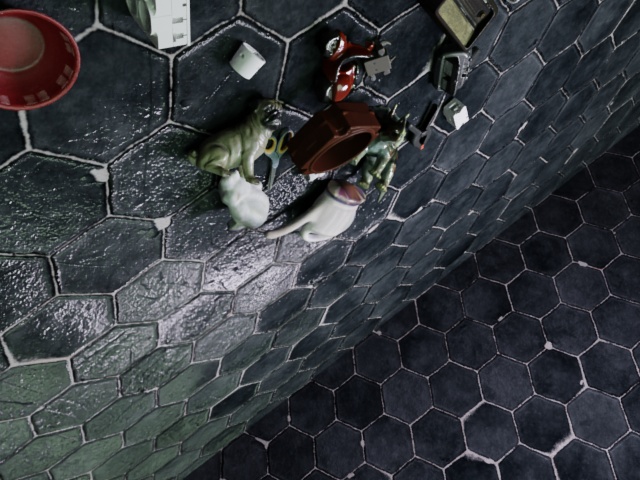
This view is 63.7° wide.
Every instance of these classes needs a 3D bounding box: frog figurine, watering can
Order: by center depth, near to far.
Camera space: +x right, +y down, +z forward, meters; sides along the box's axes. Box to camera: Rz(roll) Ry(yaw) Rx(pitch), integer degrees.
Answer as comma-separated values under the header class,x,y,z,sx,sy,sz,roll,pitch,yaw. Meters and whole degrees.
class,x,y,z,sx,sy,sz,roll,pitch,yaw
frog figurine,-0.184,-0.107,1.254,0.140,0.123,0.155,-59,161,-45
watering can,0.005,-0.077,1.534,0.348,0.105,0.220,-3,135,-50
